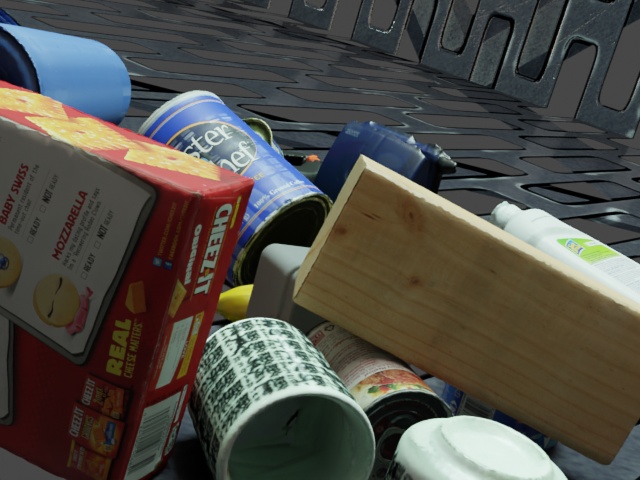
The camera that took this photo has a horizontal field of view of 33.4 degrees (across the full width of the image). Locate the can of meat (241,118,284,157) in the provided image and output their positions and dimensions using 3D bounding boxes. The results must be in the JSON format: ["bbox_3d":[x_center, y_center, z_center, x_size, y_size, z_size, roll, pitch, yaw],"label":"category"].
[{"bbox_3d":[-0.088,-0.075,1.027,0.102,0.057,0.084,-6,-10,8],"label":"can of meat"}]

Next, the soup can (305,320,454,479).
[{"bbox_3d":[0.027,0.095,0.627,0.068,0.068,0.102,9,17,-24],"label":"soup can"}]

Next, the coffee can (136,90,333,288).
[{"bbox_3d":[-0.073,-0.038,0.851,0.140,0.103,0.102,43,26,24],"label":"coffee can"}]

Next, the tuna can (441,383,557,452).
[{"bbox_3d":[0.127,0.111,0.732,0.086,0.034,0.086,15,16,-5],"label":"tuna can"}]

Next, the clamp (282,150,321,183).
[{"bbox_3d":[-0.072,-0.082,1.183,0.165,0.036,0.209,25,18,22],"label":"clamp"}]

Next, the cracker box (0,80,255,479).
[{"bbox_3d":[-0.157,0.011,0.550,0.214,0.164,0.072,22,16,18],"label":"cracker box"}]

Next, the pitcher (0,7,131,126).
[{"bbox_3d":[-0.282,-0.153,1.036,0.145,0.149,0.242,13,12,10],"label":"pitcher"}]

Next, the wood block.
[{"bbox_3d":[0.095,0.038,0.639,0.206,0.090,0.091,28,8,-3],"label":"wood block"}]

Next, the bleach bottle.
[{"bbox_3d":[0.259,0.041,0.970,0.102,0.068,0.251,-5,36,-47],"label":"bleach bottle"}]

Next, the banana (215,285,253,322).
[{"bbox_3d":[0.001,0.048,0.815,0.197,0.037,0.070,4,20,-37],"label":"banana"}]
